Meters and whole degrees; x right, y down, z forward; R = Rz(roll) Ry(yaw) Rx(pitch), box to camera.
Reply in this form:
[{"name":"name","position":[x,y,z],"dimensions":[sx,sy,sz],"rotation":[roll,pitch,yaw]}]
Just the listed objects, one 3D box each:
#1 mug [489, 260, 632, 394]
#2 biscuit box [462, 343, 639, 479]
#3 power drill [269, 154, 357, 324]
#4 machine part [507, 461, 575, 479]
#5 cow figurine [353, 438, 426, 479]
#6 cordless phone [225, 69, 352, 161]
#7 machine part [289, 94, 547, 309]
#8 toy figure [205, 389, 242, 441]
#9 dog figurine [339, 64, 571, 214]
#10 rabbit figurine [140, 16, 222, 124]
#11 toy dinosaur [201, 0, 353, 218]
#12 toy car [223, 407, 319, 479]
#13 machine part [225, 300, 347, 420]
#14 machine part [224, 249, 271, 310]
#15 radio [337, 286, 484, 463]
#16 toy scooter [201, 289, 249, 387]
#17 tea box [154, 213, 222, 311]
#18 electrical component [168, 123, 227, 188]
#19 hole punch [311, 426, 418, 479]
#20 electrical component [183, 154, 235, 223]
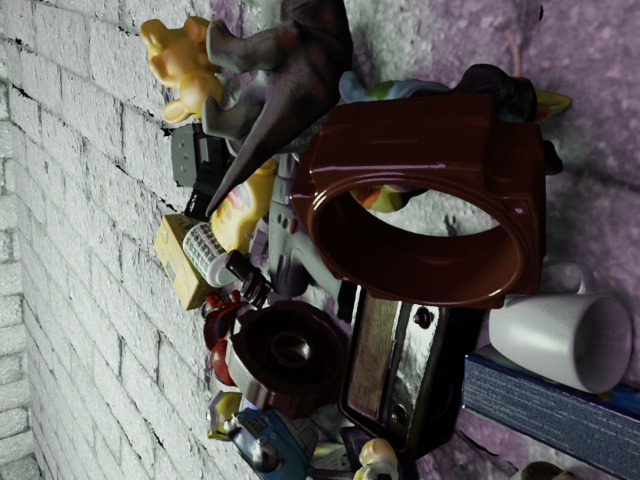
[{"name":"mug","position":[0.206,0.073,0.484],"dimensions":[0.107,0.081,0.109],"rotation":[-1,96,59]},{"name":"biscuit box","position":[0.230,0.154,0.485],"dimensions":[0.203,0.059,0.062],"rotation":[15,109,49]},{"name":"power drill","position":[-0.001,-0.002,0.718],"dimensions":[0.208,0.086,0.231],"rotation":[34,124,37]},{"name":"machine part","position":[0.192,0.300,0.550],"dimensions":[0.079,0.079,0.243],"rotation":[51,133,30]},{"name":"cow figurine","position":[0.077,0.292,0.561],"dimensions":[0.167,0.098,0.068],"rotation":[48,131,36]},{"name":"cordless phone","position":[-0.042,-0.161,0.650],"dimensions":[0.089,0.184,0.146],"rotation":[-25,78,55]},{"name":"machine part","position":[0.089,-0.022,0.471],"dimensions":[0.201,0.201,0.087],"rotation":[2,56,25]},{"name":"toy figure","position":[-0.161,0.316,0.965],"dimensions":[0.180,0.089,0.082],"rotation":[103,153,-60]},{"name":"dog figurine","position":[0.123,-0.092,0.528],"dimensions":[0.219,0.191,0.108],"rotation":[8,65,26]},{"name":"rabbit figurine","position":[-0.224,-0.268,0.898],"dimensions":[0.173,0.122,0.162],"rotation":[51,138,30]},{"name":"toy dinosaur","position":[-0.025,-0.215,0.575],"dimensions":[0.131,0.192,0.404],"rotation":[147,124,-77]},{"name":"toy car","position":[-0.056,0.268,0.725],"dimensions":[0.109,0.103,0.161],"rotation":[31,148,37]},{"name":"machine part","position":[-0.040,0.159,0.733],"dimensions":[0.180,0.179,0.056],"rotation":[45,131,35]},{"name":"machine part","position":[-0.109,0.058,0.825],"dimensions":[0.084,0.039,0.139],"rotation":[53,176,-23]},{"name":"radio","position":[0.101,0.132,0.625],"dimensions":[0.131,0.073,0.229],"rotation":[30,121,44]},{"name":"toy scooter","position":[-0.157,0.161,0.948],"dimensions":[0.135,0.075,0.184],"rotation":[-48,57,45]},{"name":"tea box","position":[-0.254,0.039,1.042],"dimensions":[0.170,0.068,0.098],"rotation":[54,133,27]},{"name":"electrical component","position":[-0.218,-0.152,0.967],"dimensions":[0.134,0.058,0.114],"rotation":[4,103,51]},{"name":"hole punch","position":[0.069,0.309,0.708],"dimensions":[0.115,0.092,0.142],"rotation":[49,139,-13]},{"name":"electrical component","position":[-0.180,-0.094,0.881],"dimensions":[0.075,0.048,0.119],"rotation":[-88,22,-51]}]
